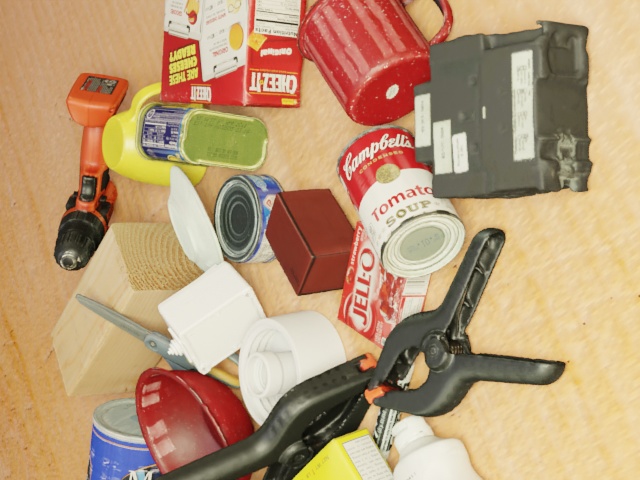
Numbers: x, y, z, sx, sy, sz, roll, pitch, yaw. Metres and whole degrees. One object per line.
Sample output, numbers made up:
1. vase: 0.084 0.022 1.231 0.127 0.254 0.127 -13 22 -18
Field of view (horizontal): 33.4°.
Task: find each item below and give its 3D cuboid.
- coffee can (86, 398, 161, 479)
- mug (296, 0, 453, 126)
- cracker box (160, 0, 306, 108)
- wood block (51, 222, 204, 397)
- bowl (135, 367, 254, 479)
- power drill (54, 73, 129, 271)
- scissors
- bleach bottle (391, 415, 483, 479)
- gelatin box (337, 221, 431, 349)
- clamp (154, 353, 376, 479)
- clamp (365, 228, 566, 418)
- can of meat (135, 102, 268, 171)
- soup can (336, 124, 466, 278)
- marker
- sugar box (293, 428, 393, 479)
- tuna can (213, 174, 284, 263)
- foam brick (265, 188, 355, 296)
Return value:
1. coffee can: -0.199 0.254 1.145 0.103 0.102 0.140 26 111 51
2. mug: 0.050 -0.149 0.823 0.117 0.093 0.081 -33 63 8
3. cracker box: -0.080 -0.233 1.002 0.164 0.071 0.214 13 102 54
4. wood block: -0.213 0.078 1.171 0.206 0.090 0.090 -53 50 41
5. bowl: -0.111 0.186 1.028 0.162 0.055 0.162 29 130 40
6. power drill: -0.256 -0.078 1.182 0.184 0.057 0.188 -94 14 -62
7. scissors: -0.159 0.120 1.080 0.202 0.016 0.096 15 124 20
8. bleach bottle: 0.119 0.228 0.747 0.103 0.067 0.251 -58 45 36
9. gelatin box: 0.052 0.038 0.860 0.073 0.030 0.089 31 115 49
10. clamp: -0.035 0.169 0.881 0.210 0.164 0.036 -47 52 10
11. clamp: 0.102 0.086 0.781 0.172 0.039 0.120 -51 47 34
12. can of meat: -0.112 -0.098 1.022 0.084 0.101 0.057 12 96 51
13. soup can: 0.060 -0.029 0.804 0.069 0.068 0.102 -61 37 34
14. marker: 0.054 0.152 0.869 0.020 0.020 0.121 34 118 48
15. sugar box: 0.045 0.249 0.840 0.176 0.048 0.093 59 135 24
16. tuna can: -0.067 -0.020 1.017 0.086 0.033 0.086 2 92 54
17. foam brick: -0.006 0.001 0.915 0.078 0.051 0.053 61 146 34
